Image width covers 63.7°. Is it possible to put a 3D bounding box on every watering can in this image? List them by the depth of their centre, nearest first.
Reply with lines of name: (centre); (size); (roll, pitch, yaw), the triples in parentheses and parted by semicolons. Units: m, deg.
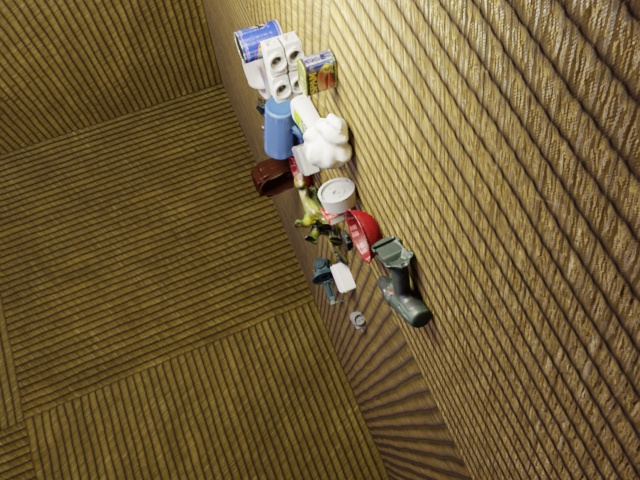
watering can: (-0.252, -0.679, 2.020); (0.354, 0.104, 0.219); (-123, 16, -53)

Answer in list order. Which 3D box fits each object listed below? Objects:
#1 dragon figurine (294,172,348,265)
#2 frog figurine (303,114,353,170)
dragon figurine: (0.006, -0.095, 1.887); (0.402, 0.121, 0.249); (52, -153, -47)
frog figurine: (0.026, -0.249, 1.325); (0.137, 0.124, 0.158); (37, 166, -11)
